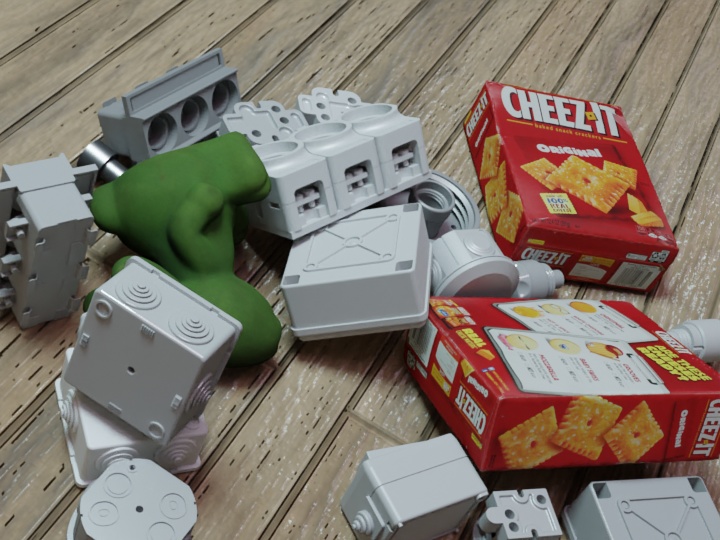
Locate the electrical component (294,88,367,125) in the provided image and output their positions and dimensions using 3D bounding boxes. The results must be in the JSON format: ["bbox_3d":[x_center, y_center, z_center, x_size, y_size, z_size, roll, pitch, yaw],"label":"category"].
[{"bbox_3d":[-0.028,-0.131,1.016,0.078,0.057,0.058,4,48,-20],"label":"electrical component"}]

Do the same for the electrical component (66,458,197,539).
[{"bbox_3d":[-0.147,0.167,0.696,0.080,0.051,0.080,12,46,-13],"label":"electrical component"}]

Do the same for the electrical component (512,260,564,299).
[{"bbox_3d":[0.157,0.012,0.977,0.062,0.043,0.043,-7,53,-31],"label":"electrical component"}]

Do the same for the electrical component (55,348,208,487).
[{"bbox_3d":[-0.160,0.097,0.755,0.100,0.048,0.099,-4,52,-27],"label":"electrical component"}]

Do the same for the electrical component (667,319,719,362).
[{"bbox_3d":[0.306,0.067,0.993,0.078,0.040,0.040,-2,51,-25],"label":"electrical component"}]

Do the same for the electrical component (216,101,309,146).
[{"bbox_3d":[-0.092,-0.113,0.971,0.078,0.057,0.058,-9,54,-30],"label":"electrical component"}]

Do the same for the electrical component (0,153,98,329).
[{"bbox_3d":[-0.231,-0.017,0.777,0.079,0.121,0.063,-17,61,-35],"label":"electrical component"}]

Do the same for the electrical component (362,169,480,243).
[{"bbox_3d":[0.057,-0.047,0.974,0.108,0.060,0.108,12,46,-13],"label":"electrical component"}]

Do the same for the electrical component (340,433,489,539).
[{"bbox_3d":[0.031,0.162,0.770,0.096,0.061,0.061,-12,56,-32],"label":"electrical component"}]

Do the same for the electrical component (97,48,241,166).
[{"bbox_3d":[-0.167,-0.140,0.954,0.063,0.078,0.121,14,37,32],"label":"electrical component"}]

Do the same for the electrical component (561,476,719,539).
[{"bbox_3d":[0.223,0.216,0.809,0.109,0.056,0.108,2,49,-22],"label":"electrical component"}]

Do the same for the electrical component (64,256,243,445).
[{"bbox_3d":[-0.137,0.054,0.699,0.100,0.099,0.048,32,33,6],"label":"electrical component"}]

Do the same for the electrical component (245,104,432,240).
[{"bbox_3d":[-0.027,-0.089,0.916,0.150,0.061,0.089,-26,26,-30],"label":"electrical component"}]

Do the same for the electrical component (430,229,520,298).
[{"bbox_3d":[0.093,0.006,0.929,0.080,0.080,0.051,-5,48,-27],"label":"electrical component"}]

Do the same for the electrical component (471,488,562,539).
[{"bbox_3d":[0.111,0.190,0.784,0.066,0.055,0.048,2,50,-22],"label":"electrical component"}]

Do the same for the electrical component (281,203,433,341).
[{"bbox_3d":[0.000,0.000,0.865,0.109,0.056,0.108,-7,32,11],"label":"electrical component"}]
